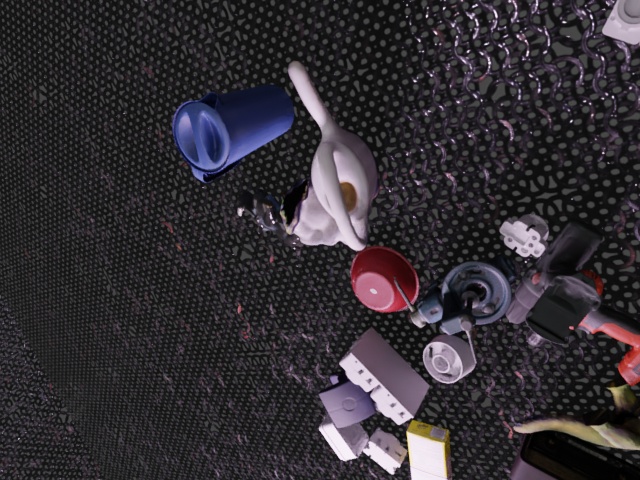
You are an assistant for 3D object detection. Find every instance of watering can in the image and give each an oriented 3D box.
[{"bbox_3d":[0.033,-0.156,0.935,0.103,0.344,0.228,-13,15,17],"label":"watering can"}]

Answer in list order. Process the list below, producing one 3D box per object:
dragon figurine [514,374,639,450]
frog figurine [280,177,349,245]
[{"bbox_3d":[0.585,0.357,0.906,0.404,0.241,0.124,-33,11,40],"label":"dragon figurine"},{"bbox_3d":[0.003,-0.054,1.080,0.158,0.138,0.122,18,-11,-33],"label":"frog figurine"}]
